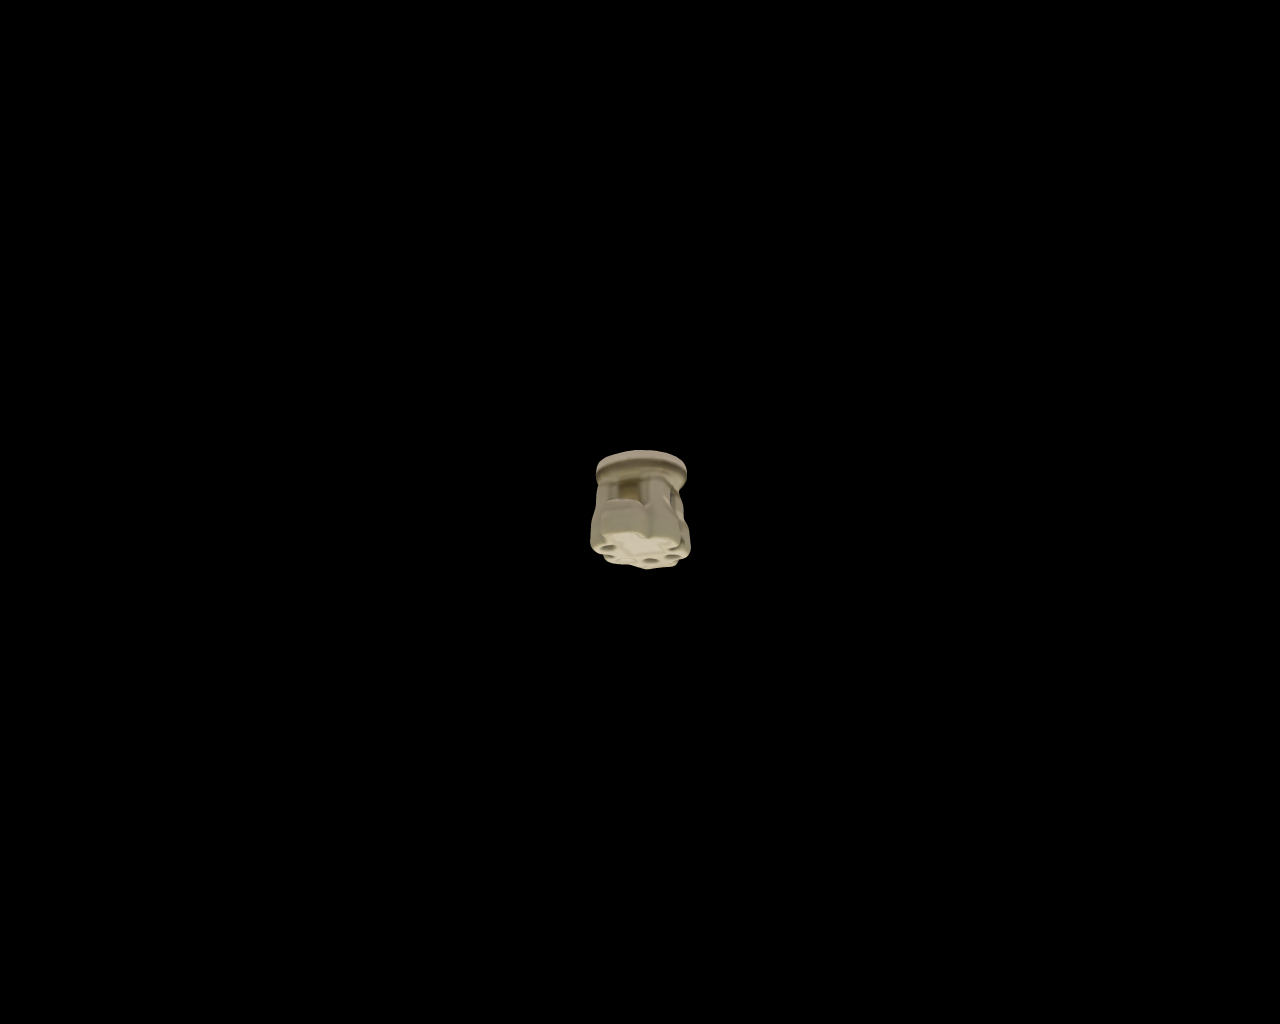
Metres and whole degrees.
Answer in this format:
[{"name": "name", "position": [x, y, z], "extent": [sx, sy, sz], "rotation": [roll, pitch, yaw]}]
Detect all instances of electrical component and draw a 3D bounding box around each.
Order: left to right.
[{"name": "electrical component", "position": [0.001, -0.003, 0.650], "extent": [0.058, 0.057, 0.078], "rotation": [-7, -21, 18]}]
